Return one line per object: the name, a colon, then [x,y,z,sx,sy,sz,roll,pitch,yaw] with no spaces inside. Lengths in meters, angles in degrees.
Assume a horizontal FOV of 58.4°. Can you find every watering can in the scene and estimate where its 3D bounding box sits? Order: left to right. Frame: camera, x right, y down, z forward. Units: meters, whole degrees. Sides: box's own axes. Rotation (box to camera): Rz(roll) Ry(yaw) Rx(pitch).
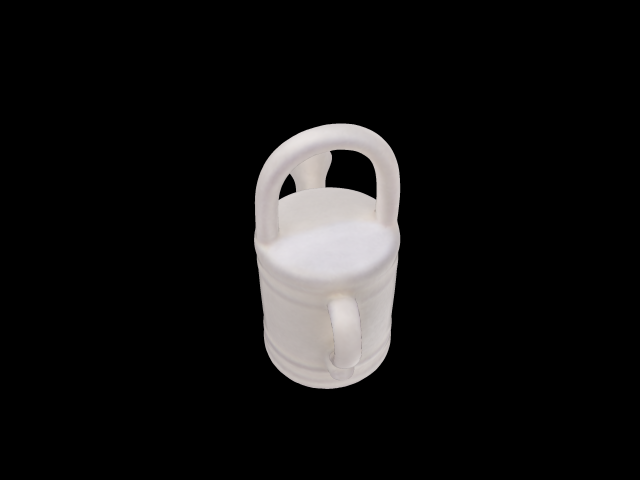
watering can: [0.001,0.002,0.400,0.101,0.194,0.172,-22,46,-23]
